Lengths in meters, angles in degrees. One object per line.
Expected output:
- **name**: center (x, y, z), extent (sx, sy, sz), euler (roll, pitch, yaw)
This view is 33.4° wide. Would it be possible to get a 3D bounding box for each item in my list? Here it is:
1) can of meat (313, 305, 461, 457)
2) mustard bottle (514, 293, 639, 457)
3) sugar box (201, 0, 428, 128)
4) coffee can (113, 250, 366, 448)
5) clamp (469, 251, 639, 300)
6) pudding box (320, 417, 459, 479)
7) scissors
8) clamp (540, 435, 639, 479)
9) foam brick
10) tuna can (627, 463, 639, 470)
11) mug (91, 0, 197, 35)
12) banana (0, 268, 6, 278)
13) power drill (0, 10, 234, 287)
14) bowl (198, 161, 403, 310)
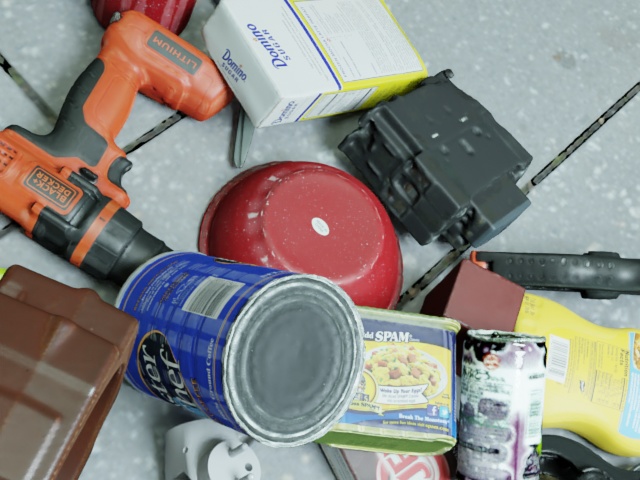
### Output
- **can of meat**: center (0.041, 0.094, 0.706), extent (0.102, 0.058, 0.084), euler (9, 67, -14)
- **mustard bottle**: center (0.221, 0.111, 0.804), extent (0.191, 0.058, 0.096), euler (17, 68, -10)
- **sugar box**: center (-0.001, -0.144, 0.831), extent (0.175, 0.048, 0.093), euler (-17, 70, -43)
- **coffee can**: center (-0.055, 0.064, 0.668), extent (0.102, 0.141, 0.103), euler (-5, 98, -37)
- **clamp**: center (0.220, 0.028, 0.824), extent (0.210, 0.164, 0.036), euler (2, 85, 6)
- **pudding box**: center (0.046, 0.131, 0.747), extent (0.089, 0.039, 0.113), euler (-23, 75, -27)
- **scissors**: center (-0.065, -0.155, 0.857), extent (0.096, 0.016, 0.201), euler (29, 59, -7)
- **clamp**: center (0.198, 0.175, 0.743), extent (0.172, 0.039, 0.120), euler (28, 37, 28)
- **foam brick**: center (0.106, 0.058, 0.780), extent (0.053, 0.078, 0.051), euler (28, 61, -5)
- **tuna can**: center (0.248, 0.206, 0.783), extent (0.086, 0.034, 0.086), euler (7, 64, -15)
- **mug**: center (-0.143, -0.204, 0.817), extent (0.117, 0.082, 0.093), euler (-2, 67, -20)
- **banana**: center (-0.281, -0.029, 0.717), extent (0.198, 0.037, 0.069), euler (51, 44, 8)
- **power drill**: center (-0.136, -0.062, 0.767), extent (0.184, 0.057, 0.187), euler (34, 58, -7)
- **bowl**: center (-0.005, 0.001, 0.783), extent (0.162, 0.055, 0.162), euler (7, 63, -15)
